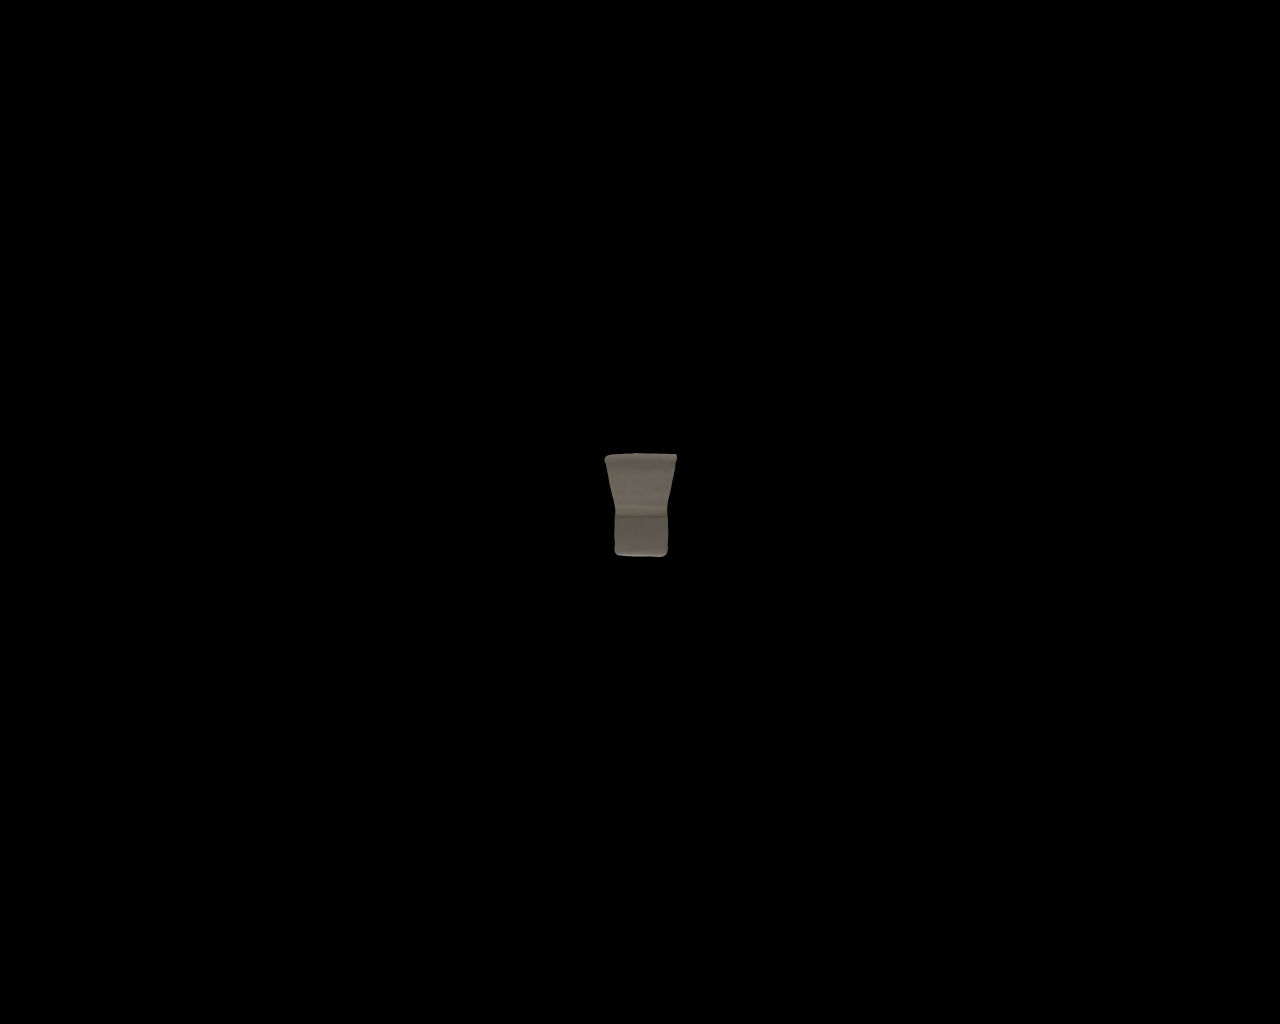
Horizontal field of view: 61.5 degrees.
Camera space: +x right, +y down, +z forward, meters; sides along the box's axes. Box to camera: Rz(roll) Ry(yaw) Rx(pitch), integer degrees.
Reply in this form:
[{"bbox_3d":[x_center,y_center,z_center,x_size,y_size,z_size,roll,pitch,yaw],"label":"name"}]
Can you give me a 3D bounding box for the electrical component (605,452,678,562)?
[{"bbox_3d":[0.001,-0.003,0.650,0.044,0.065,0.044,0,0,0],"label":"electrical component"}]
